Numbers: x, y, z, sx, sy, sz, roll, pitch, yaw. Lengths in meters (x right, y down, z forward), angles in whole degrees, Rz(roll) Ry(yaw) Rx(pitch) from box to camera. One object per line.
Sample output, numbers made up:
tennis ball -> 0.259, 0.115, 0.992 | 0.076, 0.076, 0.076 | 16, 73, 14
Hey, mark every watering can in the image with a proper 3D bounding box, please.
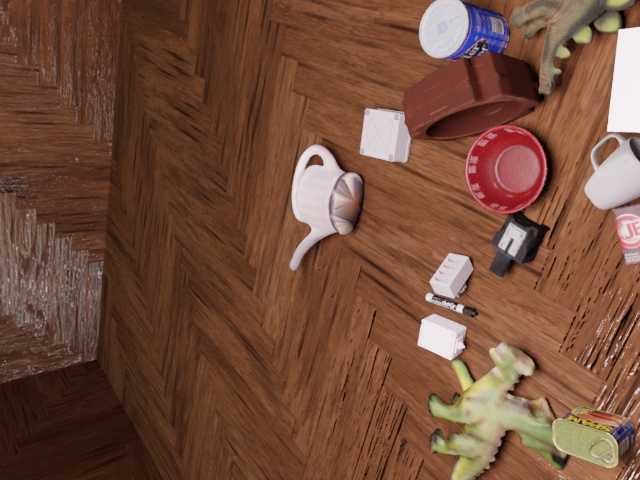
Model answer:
watering can -> 0.004, -0.066, 1.318 | 0.226, 0.104, 0.344 | 18, 107, 46

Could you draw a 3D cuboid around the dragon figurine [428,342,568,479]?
dragon figurine -> 0.345, 0.376, 0.990 | 0.243, 0.123, 0.406 | 3, 106, 41
